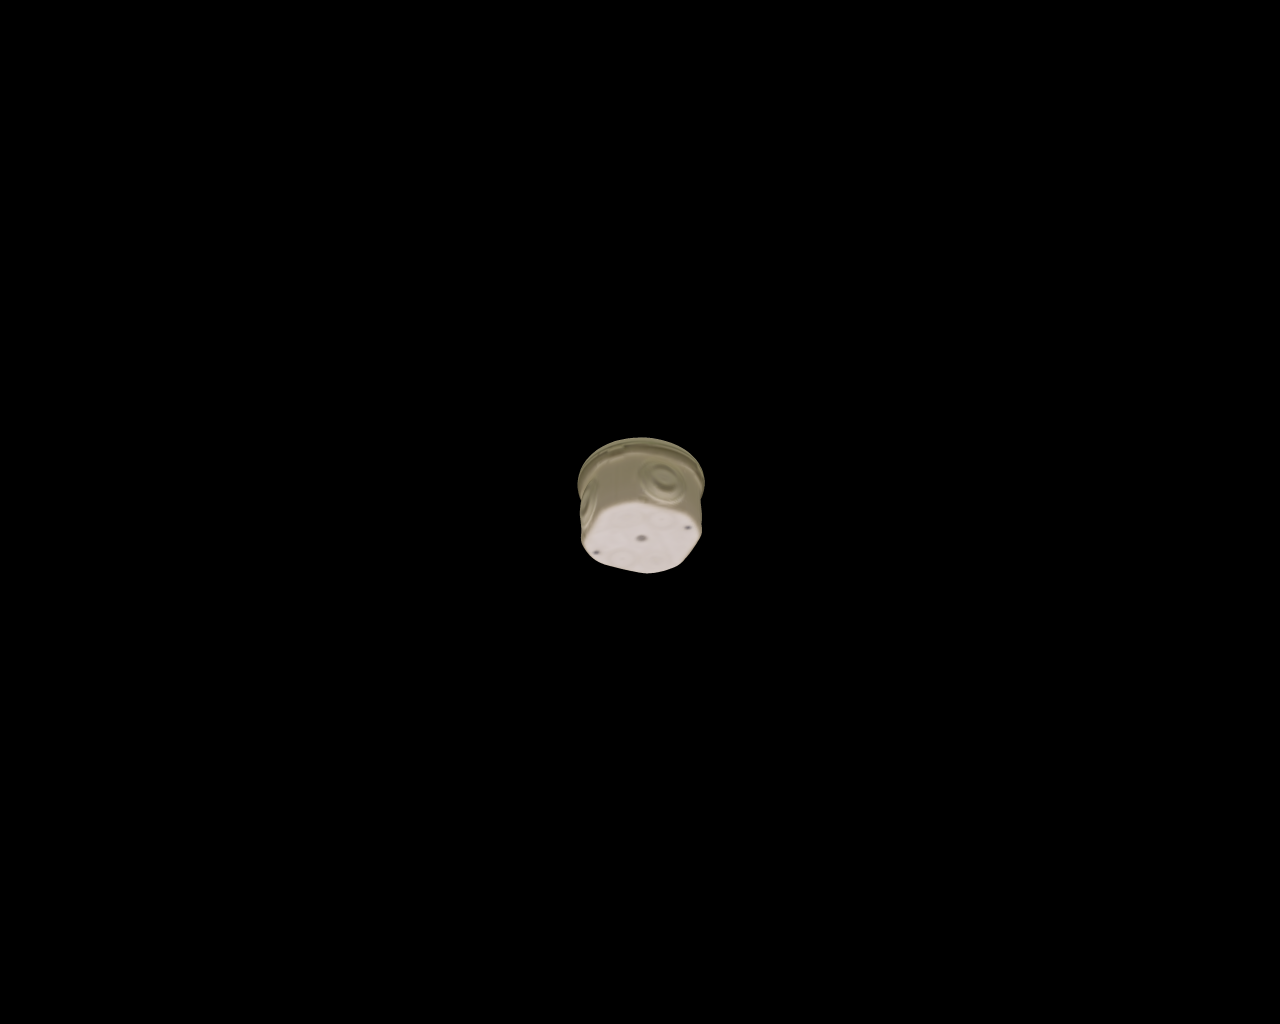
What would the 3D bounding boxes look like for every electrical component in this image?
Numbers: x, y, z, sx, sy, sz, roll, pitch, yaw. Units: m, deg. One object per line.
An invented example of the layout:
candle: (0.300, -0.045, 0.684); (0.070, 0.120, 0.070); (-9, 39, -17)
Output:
electrical component: (0.001, -0.003, 0.650); (0.080, 0.051, 0.080); (0, -40, 0)
